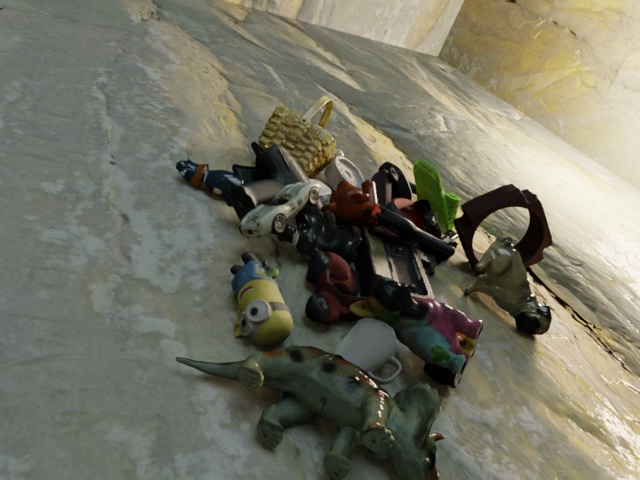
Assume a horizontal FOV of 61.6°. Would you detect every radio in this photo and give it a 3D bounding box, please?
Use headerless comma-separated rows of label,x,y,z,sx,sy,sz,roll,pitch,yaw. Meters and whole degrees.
radio,0.148,0.071,1.120,0.131,0.073,0.230,16,32,-13

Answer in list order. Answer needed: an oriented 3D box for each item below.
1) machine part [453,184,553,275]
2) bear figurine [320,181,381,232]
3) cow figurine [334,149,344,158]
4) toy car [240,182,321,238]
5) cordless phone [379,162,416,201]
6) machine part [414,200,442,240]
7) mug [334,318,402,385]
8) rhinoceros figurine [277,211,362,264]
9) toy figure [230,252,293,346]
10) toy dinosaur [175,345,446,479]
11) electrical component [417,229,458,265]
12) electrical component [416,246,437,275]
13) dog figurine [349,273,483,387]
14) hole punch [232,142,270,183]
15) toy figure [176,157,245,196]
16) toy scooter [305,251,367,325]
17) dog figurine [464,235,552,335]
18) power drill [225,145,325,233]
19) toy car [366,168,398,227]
machine part,0.442,-0.020,1.305,0.087,0.201,0.200,-100,163,-62
bear figurine,0.067,-0.089,1.213,0.195,0.120,0.132,38,33,-62
cow figurine,-0.018,-0.256,1.520,0.167,0.068,0.098,28,36,13
toy car,-0.073,-0.064,1.054,0.074,0.056,0.202,0,31,40
cordless phone,0.252,-0.141,1.499,0.184,0.088,0.147,21,12,-18
machine part,0.264,-0.051,1.300,0.084,0.039,0.139,54,14,-32
mug,0.072,0.197,0.880,0.110,0.080,0.107,43,47,19
rhinoceros figurine,-0.002,-0.003,1.112,0.190,0.112,0.073,19,-6,-33
toy figure,-0.100,0.098,0.907,0.089,0.082,0.180,6,32,-23
toy dinosaur,0.011,0.219,0.768,0.405,0.131,0.192,28,19,16
electrical component,0.301,0.010,1.342,0.075,0.047,0.119,36,33,20
electrical component,0.246,0.047,1.273,0.063,0.021,0.094,21,30,-5
dog figurine,0.164,0.148,0.937,0.219,0.191,0.108,28,69,22
hole punch,-0.140,-0.153,1.281,0.115,0.092,0.142,37,14,-41
toy figure,-0.246,-0.135,1.192,0.154,0.057,0.064,18,25,0
toy scooter,0.042,0.098,1.008,0.135,0.075,0.184,17,35,-11
dog figurine,0.443,0.100,1.189,0.191,0.172,0.121,31,42,27
power drill,-0.087,-0.082,1.151,0.207,0.086,0.232,-30,95,-38
toy car,0.155,-0.103,1.355,0.053,0.089,0.202,47,32,-33
